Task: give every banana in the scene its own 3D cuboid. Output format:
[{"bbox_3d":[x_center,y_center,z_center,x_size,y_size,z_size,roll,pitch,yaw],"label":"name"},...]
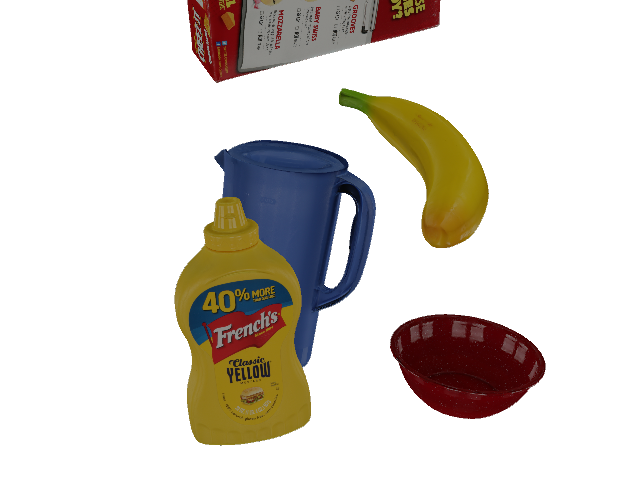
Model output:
[{"bbox_3d":[0.068,-0.046,0.675,0.069,0.037,0.198,-6,31,-14],"label":"banana"}]

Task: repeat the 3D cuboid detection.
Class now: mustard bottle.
[{"bbox_3d":[-0.061,0.059,0.816,0.096,0.192,0.058,-8,21,-9],"label":"mustard bottle"}]

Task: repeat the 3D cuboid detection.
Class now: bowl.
[{"bbox_3d":[0.150,0.138,1.117,0.162,0.055,0.162,5,25,-2],"label":"bowl"}]

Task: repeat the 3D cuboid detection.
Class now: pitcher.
[{"bbox_3d":[-0.040,0.020,1.156,0.144,0.243,0.149,0,19,-23],"label":"pitcher"}]

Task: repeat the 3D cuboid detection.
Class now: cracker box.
[{"bbox_3d":[-0.007,-0.239,0.885,0.213,0.164,0.072,-18,42,-18],"label":"cracker box"}]
